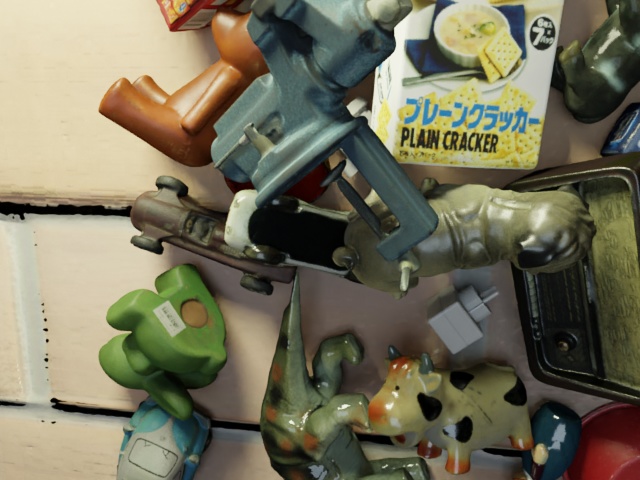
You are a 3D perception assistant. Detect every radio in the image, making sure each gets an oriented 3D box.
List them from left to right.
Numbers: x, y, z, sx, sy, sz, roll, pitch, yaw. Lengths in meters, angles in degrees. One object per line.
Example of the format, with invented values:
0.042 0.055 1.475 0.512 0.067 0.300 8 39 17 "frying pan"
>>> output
0.265 0.037 0.531 0.131 0.073 0.229 -1 105 48 "radio"

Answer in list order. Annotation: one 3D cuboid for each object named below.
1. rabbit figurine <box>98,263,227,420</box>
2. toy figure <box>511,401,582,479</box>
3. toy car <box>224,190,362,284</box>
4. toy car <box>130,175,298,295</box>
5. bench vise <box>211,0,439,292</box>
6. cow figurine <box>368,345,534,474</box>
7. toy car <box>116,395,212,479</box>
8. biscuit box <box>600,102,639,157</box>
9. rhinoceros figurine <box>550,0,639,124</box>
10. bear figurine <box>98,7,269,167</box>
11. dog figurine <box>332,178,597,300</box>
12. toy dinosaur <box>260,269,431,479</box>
-0.191 0.130 0.653 0.170 0.121 0.159 -34 102 33 "rabbit figurine"
0.256 0.264 0.619 0.064 0.058 0.154 11 102 -17 "toy figure"
-0.001 -0.002 0.579 0.202 0.056 0.073 13 93 -19 "toy car"
-0.120 -0.005 0.611 0.202 0.053 0.089 21 77 6 "toy car"
0.023 -0.078 0.441 0.223 0.129 0.240 -36 94 27 "bench vise"
0.138 0.171 0.570 0.195 0.085 0.127 -2 90 -28 "cow figurine"
-0.214 0.286 0.680 0.109 0.103 0.161 26 103 4 "toy car"
0.385 -0.063 0.523 0.203 0.063 0.059 28 104 2 "biscuit box"
0.309 -0.192 0.501 0.190 0.073 0.112 -41 92 15 "rhinoceros figurine"
-0.107 -0.174 0.543 0.132 0.120 0.196 35 107 -13 "bear figurine"
0.123 0.000 0.492 0.172 0.191 0.121 -31 105 -22 "dog figurine"
0.000 0.245 0.634 0.192 0.131 0.404 -27 91 13 "toy dinosaur"
